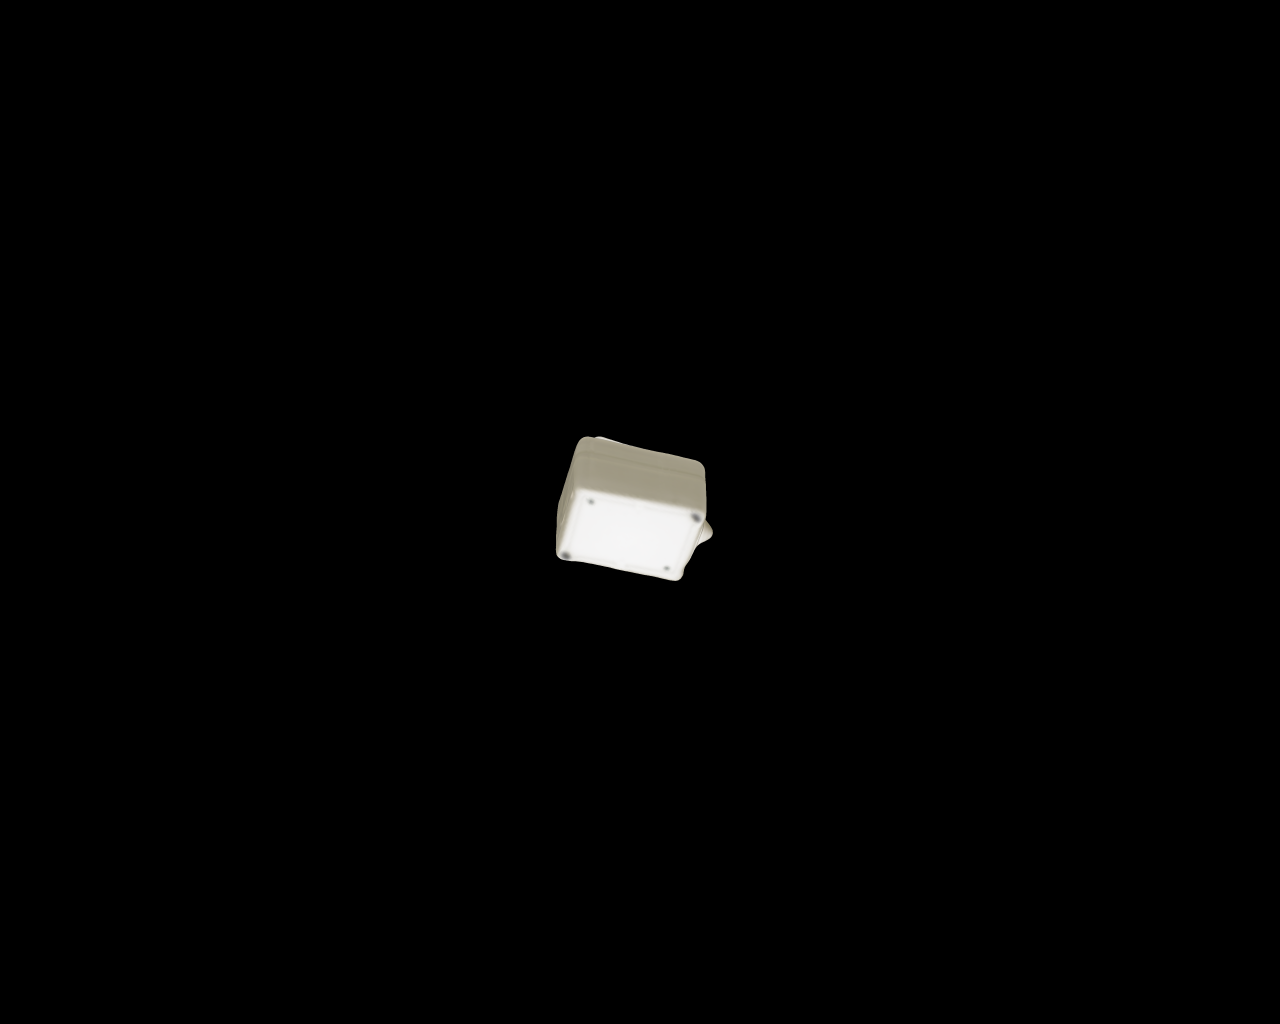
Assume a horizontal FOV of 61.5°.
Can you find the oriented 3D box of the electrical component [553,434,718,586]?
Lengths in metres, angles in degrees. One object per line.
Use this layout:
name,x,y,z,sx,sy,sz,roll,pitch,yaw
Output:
electrical component,0.001,-0.003,0.650,0.096,0.061,0.061,12,40,-10
